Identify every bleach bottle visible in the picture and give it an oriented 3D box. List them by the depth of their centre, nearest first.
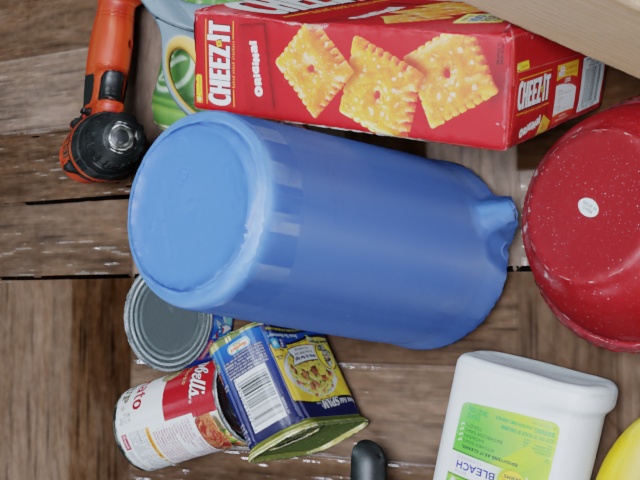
[{"bbox_3d":[0.115,0.203,0.680,0.103,0.068,0.251,12,95,32],"label":"bleach bottle"}]

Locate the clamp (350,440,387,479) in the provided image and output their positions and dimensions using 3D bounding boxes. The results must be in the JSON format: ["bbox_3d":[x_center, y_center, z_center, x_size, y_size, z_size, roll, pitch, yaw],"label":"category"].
[{"bbox_3d":[0.030,0.222,0.707,0.171,0.039,0.120,60,135,39],"label":"clamp"}]

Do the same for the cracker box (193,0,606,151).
[{"bbox_3d":[0.053,-0.116,0.673,0.214,0.163,0.072,12,111,30],"label":"cracker box"}]

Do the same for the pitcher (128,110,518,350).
[{"bbox_3d":[-0.004,0.001,0.658,0.145,0.242,0.149,34,104,36],"label":"pitcher"}]

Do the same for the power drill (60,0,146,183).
[{"bbox_3d":[-0.159,-0.136,0.821,0.185,0.057,0.187,179,101,-68],"label":"power drill"}]

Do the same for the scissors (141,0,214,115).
[{"bbox_3d":[-0.099,-0.177,0.758,0.096,0.016,0.202,-26,86,-1],"label":"scissors"}]

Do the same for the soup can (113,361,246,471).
[{"bbox_3d":[-0.097,0.131,0.804,0.102,0.068,0.068,-21,76,28],"label":"soup can"}]

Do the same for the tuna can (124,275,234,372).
[{"bbox_3d":[-0.110,0.060,0.837,0.086,0.033,0.086,-2,85,30],"label":"tuna can"}]

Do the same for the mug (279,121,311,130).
[{"bbox_3d":[-0.043,-0.034,0.777,0.081,0.093,0.117,42,90,21],"label":"mug"}]

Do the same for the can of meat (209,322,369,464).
[{"bbox_3d":[-0.022,0.103,0.744,0.058,0.101,0.084,-34,69,23],"label":"can of meat"}]

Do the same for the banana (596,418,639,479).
[{"bbox_3d":[0.194,0.180,0.648,0.070,0.037,0.198,19,96,30],"label":"banana"}]

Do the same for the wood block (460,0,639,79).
[{"bbox_3d":[0.187,-0.134,0.543,0.091,0.205,0.090,4,78,68],"label":"wood block"}]

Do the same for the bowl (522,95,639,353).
[{"bbox_3d":[0.176,-0.016,0.636,0.162,0.055,0.162,-16,68,45],"label":"bowl"}]
